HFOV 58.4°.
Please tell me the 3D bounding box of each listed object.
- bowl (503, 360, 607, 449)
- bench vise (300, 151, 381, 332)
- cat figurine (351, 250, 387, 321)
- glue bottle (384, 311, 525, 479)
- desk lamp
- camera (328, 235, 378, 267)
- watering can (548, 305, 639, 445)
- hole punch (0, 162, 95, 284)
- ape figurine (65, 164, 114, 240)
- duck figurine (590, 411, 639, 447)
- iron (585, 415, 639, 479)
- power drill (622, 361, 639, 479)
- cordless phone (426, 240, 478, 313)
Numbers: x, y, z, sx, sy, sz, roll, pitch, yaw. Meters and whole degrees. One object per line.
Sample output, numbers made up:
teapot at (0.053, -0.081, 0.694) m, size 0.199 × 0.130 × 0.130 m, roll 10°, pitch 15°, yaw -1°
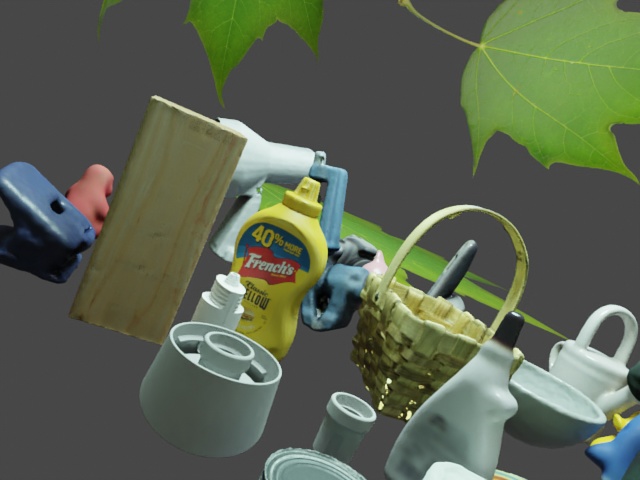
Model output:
bowl at (0.263, 0.210, 0.721) m, size 0.167 × 0.075 × 0.167 m, roll 24°, pitch 9°, yaw -4°
bench vise at (0.009, 0.002, 0.793) m, size 0.207 × 0.220 × 0.122 m, roll 25°, pitch 9°, yaw 6°
cat figurine at (0.082, 0.073, 0.904) m, size 0.067 × 0.118 × 0.128 m, roll 25°, pitch 9°, yaw 8°
glue bottle at (0.117, 0.134, 0.448) m, size 0.077 × 0.173 × 0.037 m, roll 32°, pitch 11°, yaw 41°
desk lamp at (-0.107, -0.069, 0.921) m, size 0.204 × 0.213 × 0.117 m, roll 20°, pitch 10°, yaw -27°
camera at (0.060, 0.050, 1.035) m, size 0.144 × 0.101 × 0.136 m, roll 18°, pitch 11°, yaw -36°
watering can at (0.399, 0.188, 0.823) m, size 0.101 × 0.194 × 0.172 m, roll 17°, pitch 11°, yaw -39°
hole punch at (-0.277, -0.020, 0.573) m, size 0.101 × 0.091 × 0.108 m, roll 22°, pitch 9°, yaw -17°
ape figurine at (-0.287, -0.050, 0.723) m, size 0.077 × 0.092 × 0.076 m, roll 28°, pitch 9°, yaw 20°
duck figurine at (0.422, 0.270, 0.753) m, size 0.104 × 0.086 × 0.077 m, roll 25°, pitch 9°, yaw 6°
iron at (0.429, 0.268, 0.599) m, size 0.119 × 0.141 × 0.257 m, roll 15°, pitch 13°, yaw -47°
power drill at (0.333, 0.202, 0.515) m, size 0.075 × 0.208 × 0.229 m, roll 24°, pitch 9°, yaw -1°
cordless phone at (0.215, 0.084, 0.975) m, size 0.094 × 0.185 × 0.148 m, roll 25°, pitch 9°, yaw 3°
